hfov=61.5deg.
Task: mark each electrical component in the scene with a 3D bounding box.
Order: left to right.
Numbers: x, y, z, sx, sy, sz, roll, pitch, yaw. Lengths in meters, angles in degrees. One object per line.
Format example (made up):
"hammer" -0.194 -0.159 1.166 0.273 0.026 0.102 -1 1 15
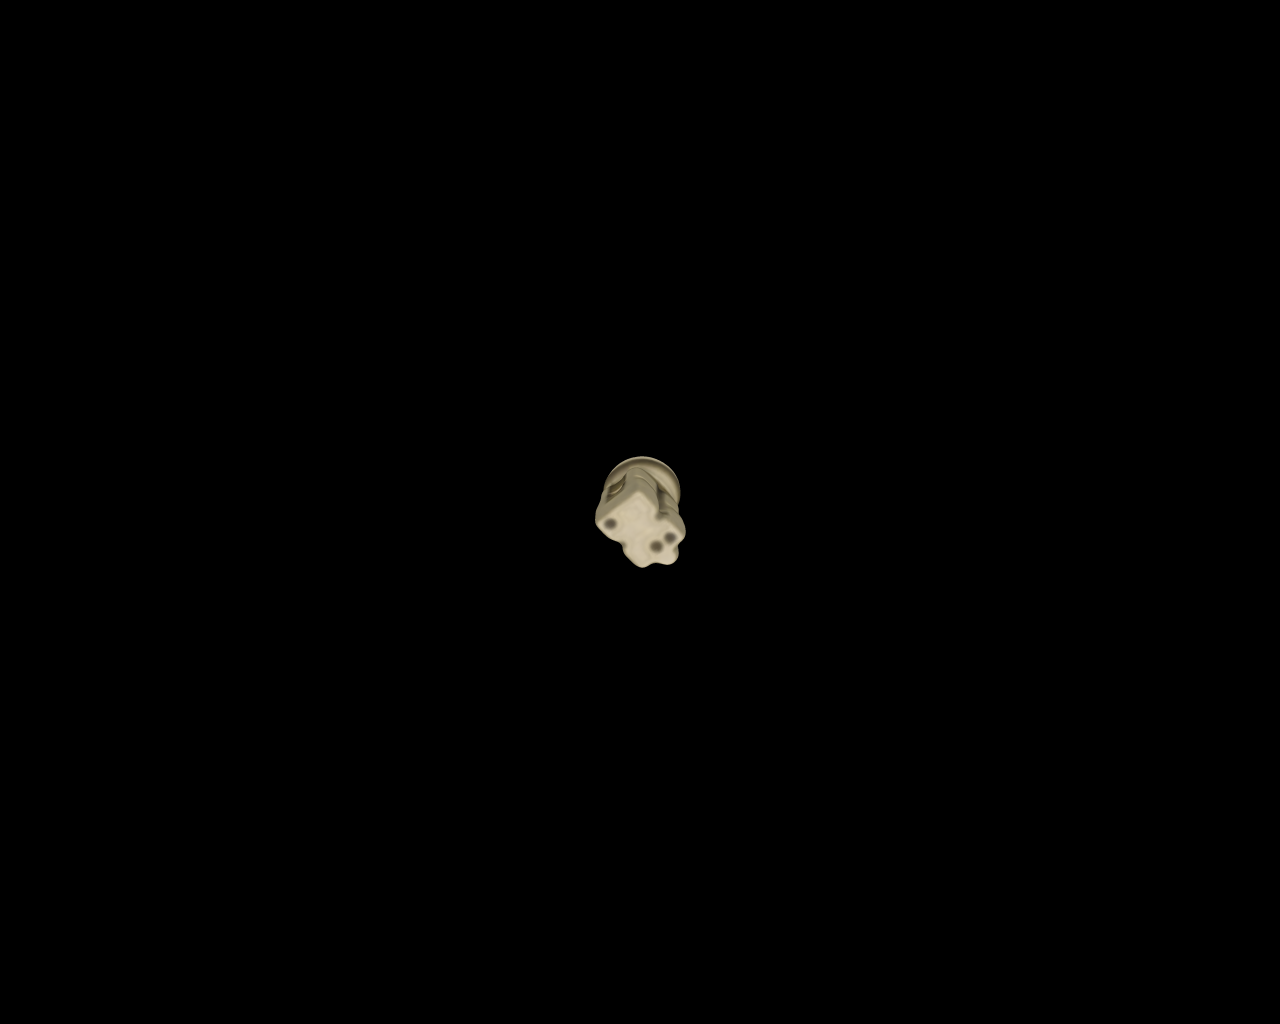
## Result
"electrical component" 0.001 -0.003 0.650 0.048 0.066 0.055 -36 24 18
